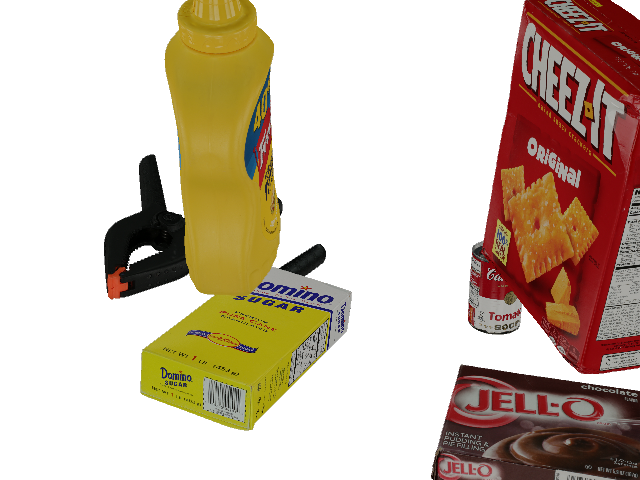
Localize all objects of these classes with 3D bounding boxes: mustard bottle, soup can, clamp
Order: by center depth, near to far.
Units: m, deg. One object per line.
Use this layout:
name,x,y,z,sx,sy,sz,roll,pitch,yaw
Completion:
mustard bottle,-0.054,-0.064,0.601,0.058,0.192,0.096,5,45,5
clamp,-0.157,-0.015,1.058,0.165,0.036,0.209,23,40,21
clamp,-0.058,0.052,1.244,0.120,0.039,0.171,-4,40,9
soup can,0.221,0.059,1.342,0.068,0.102,0.068,0,24,0

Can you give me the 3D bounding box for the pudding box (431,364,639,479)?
pudding box,0.127,0.115,0.612,0.113,0.039,0.090,9,28,12

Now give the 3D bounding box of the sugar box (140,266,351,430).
sugar box,-0.052,0.076,0.826,0.093,0.048,0.176,16,29,20

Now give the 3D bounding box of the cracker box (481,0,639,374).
cracker box,0.185,-0.040,0.739,0.072,0.214,0.164,-7,34,-16
